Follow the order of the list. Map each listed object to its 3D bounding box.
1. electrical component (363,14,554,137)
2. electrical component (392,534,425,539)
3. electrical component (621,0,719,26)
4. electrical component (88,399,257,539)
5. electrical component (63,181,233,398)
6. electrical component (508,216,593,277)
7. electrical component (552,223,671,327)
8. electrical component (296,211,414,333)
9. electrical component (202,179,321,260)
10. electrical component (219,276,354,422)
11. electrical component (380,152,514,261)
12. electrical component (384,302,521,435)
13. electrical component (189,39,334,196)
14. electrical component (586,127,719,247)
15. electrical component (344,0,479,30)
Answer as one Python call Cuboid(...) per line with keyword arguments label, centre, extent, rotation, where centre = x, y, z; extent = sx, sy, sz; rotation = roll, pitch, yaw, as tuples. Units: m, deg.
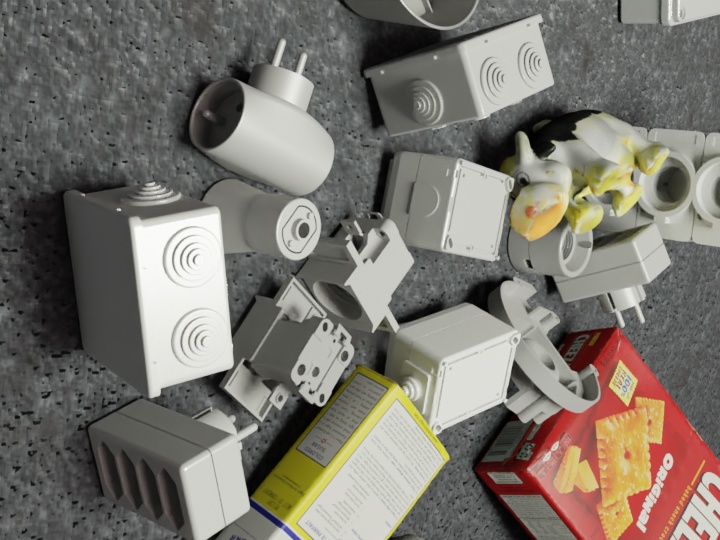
Cuboid(label="electrical component", centre=(0.066, -0.125, 0.702), extent=(0.100, 0.100, 0.048), rotation=(-29, 106, -41))
Cuboid(label="electrical component", centre=(0.030, 0.228, 0.774), extent=(0.057, 0.058, 0.078), rotation=(-35, 124, -35))
Cuboid(label="electrical component", centre=(0.275, -0.272, 0.932), extent=(0.109, 0.056, 0.108), rotation=(-22, 115, -44))
Cuboid(label="electrical component", centre=(-0.091, 0.099, 0.588), extent=(0.076, 0.083, 0.047), rotation=(-28, 119, -42))
Cuboid(label="electrical component", centre=(-0.106, 0.006, 0.539), extent=(0.048, 0.100, 0.099), rotation=(-14, 110, -32))
Cuboid(label="electrical component", centre=(0.154, -0.022, 0.861), extent=(0.055, 0.047, 0.055), rotation=(-14, 109, -46))
Cuboid(label="electrical component", centre=(0.213, 0.011, 0.890), extent=(0.047, 0.083, 0.075), rotation=(-30, 100, -47))
Cuboid(label="electrical component", centre=(0.000, 0.000, 0.699), extent=(0.063, 0.042, 0.081), rotation=(-53, 134, -28))
Cuboid(label="electrical component", centre=(-0.055, -0.027, 0.612), extent=(0.044, 0.065, 0.044), rotation=(-14, 109, -46))
Cuboid(label="electrical component", centre=(-0.042, 0.050, 0.646), extent=(0.081, 0.064, 0.042), rotation=(-60, 137, -21))
Cuboid(label="electrical component", centre=(0.061, -0.043, 0.747), extent=(0.096, 0.061, 0.061), rotation=(9, 93, -56))
Cuboid(label="electrical component", centre=(0.056, 0.068, 0.761), extent=(0.096, 0.061, 0.061), rotation=(-17, 125, -39))
Cuboid(label="electrical component", centre=(-0.050, -0.092, 0.618), extent=(0.077, 0.044, 0.079), rotation=(24, 81, -48))
Cuboid(label="electrical component", centre=(0.268, -0.071, 0.900), extent=(0.062, 0.150, 0.089), rotation=(-2, 100, -49))
Cuboid(label="electrical component", centre=(0.029, -0.200, 0.667), extent=(0.099, 0.064, 0.099), rotation=(-14, 109, -46))
